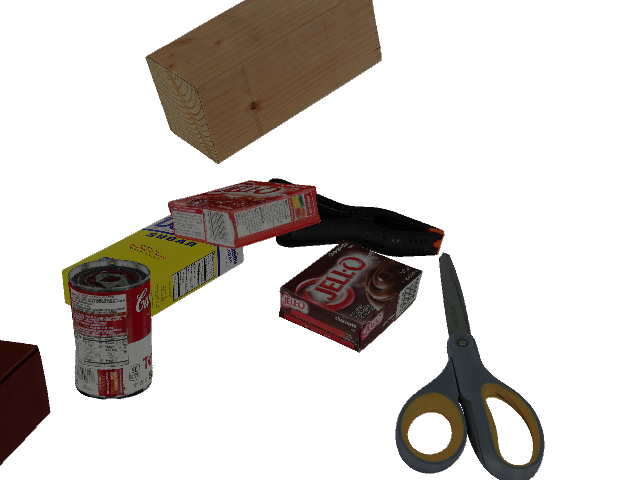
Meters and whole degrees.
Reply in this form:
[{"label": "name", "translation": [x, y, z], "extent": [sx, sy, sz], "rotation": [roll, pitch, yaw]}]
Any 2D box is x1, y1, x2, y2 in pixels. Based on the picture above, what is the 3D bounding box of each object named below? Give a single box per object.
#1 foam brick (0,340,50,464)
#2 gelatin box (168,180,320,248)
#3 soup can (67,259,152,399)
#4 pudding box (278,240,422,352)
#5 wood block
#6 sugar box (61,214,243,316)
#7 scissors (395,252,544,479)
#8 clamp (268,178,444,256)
[{"label": "foam brick", "translation": [-0.215, 0.104, 0.667], "extent": [0.053, 0.051, 0.078], "rotation": [6, 29, 21]}, {"label": "gelatin box", "translation": [-0.055, -0.021, 0.759], "extent": [0.073, 0.030, 0.089], "rotation": [-17, 16, -33]}, {"label": "soup can", "translation": [-0.177, 0.075, 0.903], "extent": [0.068, 0.102, 0.068], "rotation": [1, 19, -1]}, {"label": "pudding box", "translation": [0.028, 0.049, 0.992], "extent": [0.090, 0.039, 0.113], "rotation": [23, 33, 25]}, {"label": "wood block", "translation": [-0.050, -0.175, 1.032], "extent": [0.205, 0.091, 0.090], "rotation": [-35, 46, -22]}, {"label": "sugar box", "translation": [-0.169, 0.026, 1.100], "extent": [0.093, 0.048, 0.175], "rotation": [19, 35, 30]}, {"label": "scissors", "translation": [0.075, 0.079, 0.686], "extent": [0.096, 0.016, 0.202], "rotation": [-11, 40, -12]}, {"label": "clamp", "translation": [0.038, -0.013, 1.204], "extent": [0.210, 0.036, 0.164], "rotation": [14, 22, -5]}]
